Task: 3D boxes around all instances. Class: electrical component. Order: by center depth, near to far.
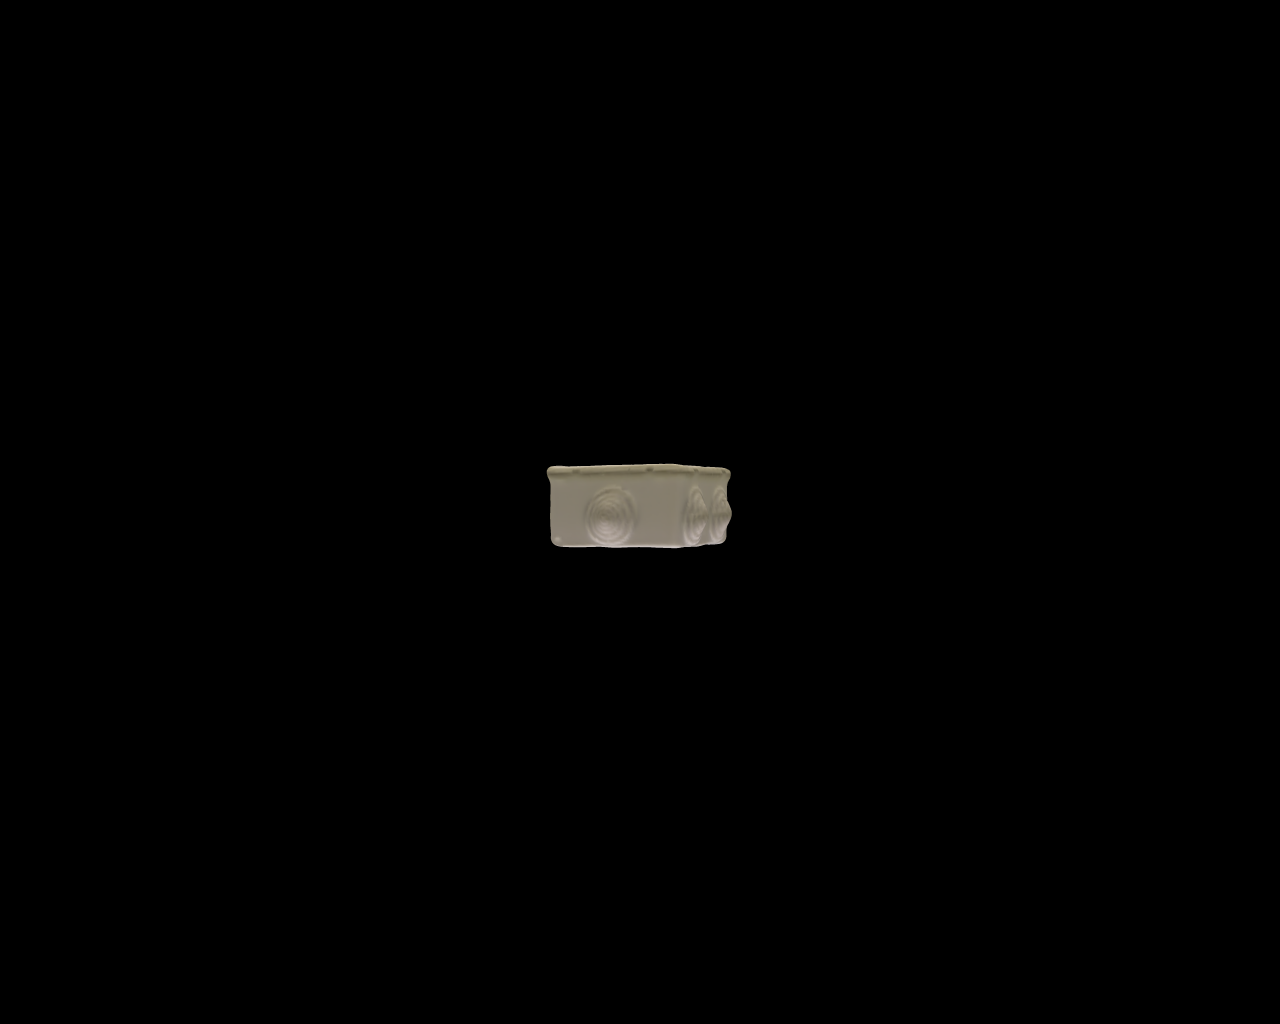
[{"bbox_3d":[0.001,-0.003,0.650,0.100,0.048,0.100,0,0,24],"label":"electrical component"}]
